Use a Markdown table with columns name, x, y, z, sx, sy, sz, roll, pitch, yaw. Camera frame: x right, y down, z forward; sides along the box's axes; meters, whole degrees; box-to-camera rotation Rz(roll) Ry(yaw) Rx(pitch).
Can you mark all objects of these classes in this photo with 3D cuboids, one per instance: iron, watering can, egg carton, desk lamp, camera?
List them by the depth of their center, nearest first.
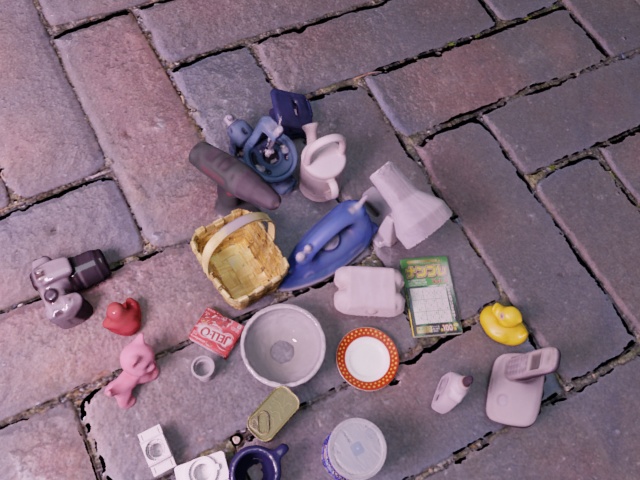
| name | x | y | z | sx | sy | sz | roll | pitch | yaw |
| --- | --- | --- | --- | --- | --- | --- | --- | --- | --- |
| camera | -0.488 | 0.081 | 1.140 | 0.137 | 0.101 | 0.143 | -25 | 71 | -15 |
| iron | 0.011 | 0.004 | 1.202 | 0.259 | 0.141 | 0.118 | -41 | 76 | -20 |
| egg carton | 0.104 | 0.109 | 1.205 | 0.150 | 0.069 | 0.107 | 2 | 66 | -5 |
| desk lamp | 0.160 | -0.062 | 1.207 | 0.118 | 0.213 | 0.203 | -40 | 75 | -20 |
| watering can | 0.003 | -0.176 | 1.252 | 0.101 | 0.194 | 0.172 | -38 | 75 | -19 |

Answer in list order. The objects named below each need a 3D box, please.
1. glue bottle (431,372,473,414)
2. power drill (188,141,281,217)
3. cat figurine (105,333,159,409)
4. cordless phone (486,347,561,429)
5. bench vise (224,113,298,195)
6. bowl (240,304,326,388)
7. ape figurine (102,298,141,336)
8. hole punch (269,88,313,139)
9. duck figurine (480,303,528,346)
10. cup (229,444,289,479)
| name | x | y | z | sx | sy | sz | roll | pitch | yaw |
| --- | --- | --- | --- | --- | --- | --- | --- | --- | --- |
| glue bottle | 0.258 | 0.282 | 1.087 | 0.037 | 0.173 | 0.078 | 26 | 66 | 6 |
| power drill | -0.172 | -0.100 | 1.193 | 0.229 | 0.208 | 0.076 | 37 | 68 | 11 |
| cat figurine | -0.353 | 0.244 | 1.072 | 0.067 | 0.118 | 0.128 | 33 | 67 | 9 |
| cordless phone | 0.395 | 0.279 | 1.096 | 0.094 | 0.185 | 0.147 | 16 | 66 | 2 |
| bench vise | -0.138 | -0.207 | 1.238 | 0.207 | 0.220 | 0.121 | 26 | 66 | 6 |
| bowl | -0.073 | 0.216 | 1.137 | 0.167 | 0.075 | 0.167 | 2 | 66 | -5 |
| ape figurine | -0.391 | 0.148 | 1.125 | 0.078 | 0.092 | 0.076 | -26 | 71 | -16 |
| hole punch | -0.067 | -0.303 | 1.358 | 0.101 | 0.091 | 0.108 | -9 | 67 | -10 |
| duck figurine | 0.394 | 0.171 | 1.198 | 0.104 | 0.086 | 0.078 | 38 | 68 | 11 |
| cup | -0.106 | 0.413 | 1.035 | 0.118 | 0.095 | 0.091 | -37 | 74 | -19 |
